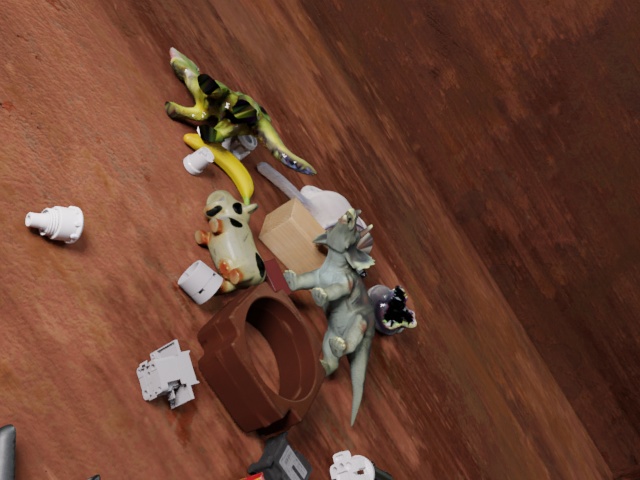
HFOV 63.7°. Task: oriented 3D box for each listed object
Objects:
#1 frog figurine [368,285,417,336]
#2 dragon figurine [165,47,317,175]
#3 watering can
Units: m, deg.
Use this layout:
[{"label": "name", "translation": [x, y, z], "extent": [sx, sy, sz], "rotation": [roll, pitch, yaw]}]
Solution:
[{"label": "frog figurine", "translation": [0.171, 0.176, 1.336], "extent": [0.137, 0.123, 0.159], "rotation": [47, -10, -8]}, {"label": "dragon figurine", "translation": [-0.161, -0.270, 1.081], "extent": [0.410, 0.120, 0.247], "rotation": [35, 25, -2]}, {"label": "watering can", "translation": [0.004, -0.063, 1.244], "extent": [0.345, 0.103, 0.229], "rotation": [23, 26, -39]}]
